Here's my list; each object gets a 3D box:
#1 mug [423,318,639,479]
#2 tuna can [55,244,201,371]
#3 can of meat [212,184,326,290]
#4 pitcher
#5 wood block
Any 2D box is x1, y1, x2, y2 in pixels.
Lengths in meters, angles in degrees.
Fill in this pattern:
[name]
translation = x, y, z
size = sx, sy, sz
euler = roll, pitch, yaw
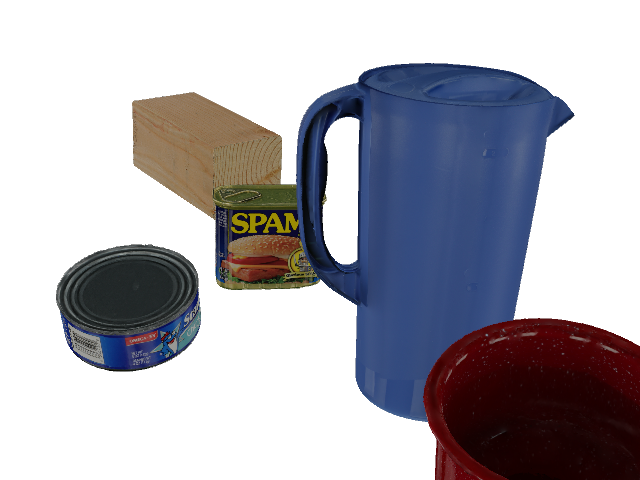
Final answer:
[mug]
translation = 0.096, 0.090, 0.396
size = 0.117, 0.081, 0.093
euler = 4, 36, 9
[tuna can]
translation = -0.116, 0.041, 0.654
size = 0.086, 0.034, 0.086
euler = -1, 36, 1
[can of meat]
translation = -0.047, -0.003, 0.971
size = 0.102, 0.084, 0.057
euler = -1, 20, -7
[pitcher]
translation = 0.075, 0.001, 0.754
size = 0.149, 0.243, 0.144
euler = 17, 24, 32
[wood block]
translation = -0.139, -0.105, 1.275
size = 0.090, 0.090, 0.206
euler = -13, 28, -33
